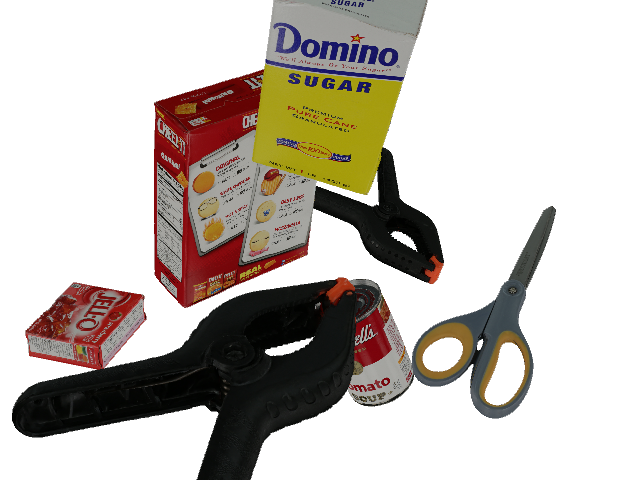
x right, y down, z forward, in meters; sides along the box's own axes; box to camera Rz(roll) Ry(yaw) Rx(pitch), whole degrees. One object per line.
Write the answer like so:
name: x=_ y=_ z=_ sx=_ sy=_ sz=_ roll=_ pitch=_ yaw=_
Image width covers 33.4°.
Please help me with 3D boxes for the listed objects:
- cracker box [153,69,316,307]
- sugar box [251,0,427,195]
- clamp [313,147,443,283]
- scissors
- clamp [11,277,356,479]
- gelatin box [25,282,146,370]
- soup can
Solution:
cracker box: x=-0.084 y=-0.056 z=1.071 sx=0.163 sy=0.214 sz=0.072 roll=-23 pitch=47 yaw=-33
sugar box: x=0.008 y=-0.105 z=0.721 sx=0.093 sy=0.048 sz=0.176 roll=16 pitch=-30 yaw=2
clamp: x=0.063 y=-0.026 z=1.257 sx=0.164 sy=0.036 sz=0.210 roll=-15 pitch=51 yaw=-28
scissors: x=0.125 y=0.045 z=0.808 sx=0.096 sy=0.201 sz=0.016 roll=4 pitch=-41 yaw=12
clamp: x=-0.036 y=0.071 z=0.477 sx=0.171 sy=0.039 sz=0.120 roll=-27 pitch=50 yaw=-31
gelatin box: x=-0.207 y=0.074 z=0.951 sx=0.073 sy=0.030 sz=0.089 roll=9 pitch=31 yaw=16
soup can: x=0.041 y=0.096 z=0.999 sx=0.068 sy=0.102 sz=0.068 roll=-18 pitch=30 yaw=11
